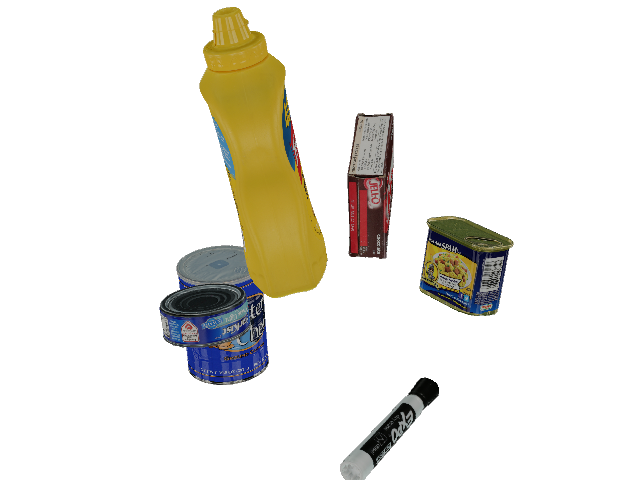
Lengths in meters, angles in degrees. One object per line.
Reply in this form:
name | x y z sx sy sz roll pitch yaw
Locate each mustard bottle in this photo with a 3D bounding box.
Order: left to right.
mustard bottle | -0.042 -0.063 0.721 0.058 0.191 0.096 -12 29 1

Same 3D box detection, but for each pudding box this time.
pudding box | 0.047 -0.052 0.976 0.039 0.090 0.113 2 36 4

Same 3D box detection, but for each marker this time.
marker | 0.053 0.133 0.766 0.020 0.020 0.120 0 24 36

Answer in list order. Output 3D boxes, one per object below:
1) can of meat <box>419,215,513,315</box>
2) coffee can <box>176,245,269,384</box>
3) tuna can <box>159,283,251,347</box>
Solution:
can of meat | 0.160 0.029 1.190 0.057 0.084 0.102 -7 23 -37
coffee can | -0.118 0.090 1.307 0.103 0.140 0.103 -2 24 1
tuna can | -0.111 0.071 1.028 0.086 0.034 0.086 -6 18 2
